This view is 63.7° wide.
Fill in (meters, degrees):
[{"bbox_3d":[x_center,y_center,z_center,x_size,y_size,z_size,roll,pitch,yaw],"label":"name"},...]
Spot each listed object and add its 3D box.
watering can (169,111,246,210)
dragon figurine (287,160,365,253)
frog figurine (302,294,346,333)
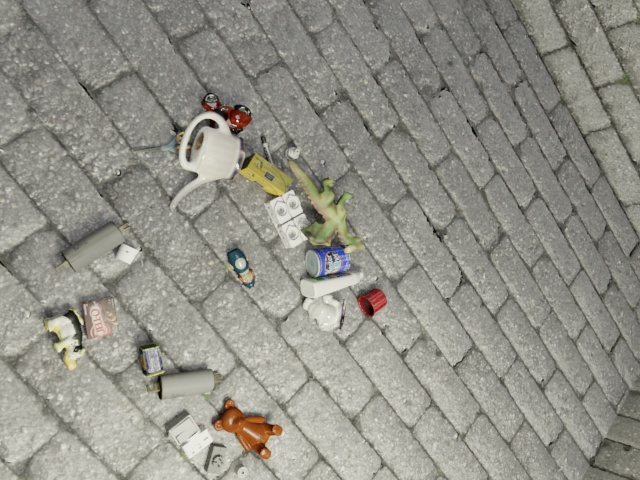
[{"bbox_3d":[-0.375,-0.253,1.734,0.223,0.105,0.346,12,99,-35],"label":"watering can"},{"bbox_3d":[0.006,-0.095,1.881,0.407,0.120,0.248,34,51,-16],"label":"dragon figurine"},{"bbox_3d":[0.014,0.270,1.919,0.159,0.122,0.137,9,91,8],"label":"frog figurine"}]
